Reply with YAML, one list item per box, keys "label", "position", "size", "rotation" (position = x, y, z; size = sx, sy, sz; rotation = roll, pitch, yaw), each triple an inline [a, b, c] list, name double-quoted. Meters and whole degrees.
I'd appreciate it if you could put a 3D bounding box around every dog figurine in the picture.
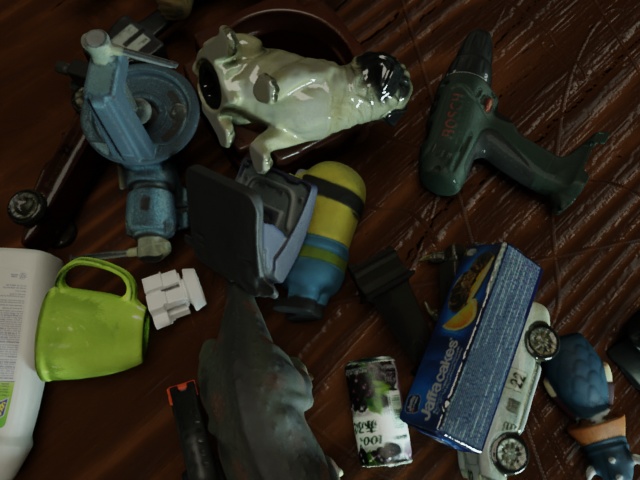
- label: "dog figurine"
  position: [-0.018, -0.167, 0.568]
  size: [0.190, 0.121, 0.172]
  rotation: [-25, 63, -33]

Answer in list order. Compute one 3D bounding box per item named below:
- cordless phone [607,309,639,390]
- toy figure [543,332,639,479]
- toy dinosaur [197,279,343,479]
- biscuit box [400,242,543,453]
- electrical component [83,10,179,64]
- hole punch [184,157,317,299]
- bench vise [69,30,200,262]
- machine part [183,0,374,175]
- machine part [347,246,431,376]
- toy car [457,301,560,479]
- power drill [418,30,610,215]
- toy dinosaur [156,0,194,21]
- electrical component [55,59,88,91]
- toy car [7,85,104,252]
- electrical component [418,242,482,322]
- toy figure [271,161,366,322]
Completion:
- label: "cordless phone"
  position: [0.390, 0.122, 0.524]
  size: [0.089, 0.184, 0.146]
  rotation: [-33, 76, -9]
- label: "toy figure"
  position: [0.285, 0.176, 0.565]
  size: [0.058, 0.064, 0.154]
  rotation: [-5, 72, -42]
- label: "toy dinosaur"
  position: [-0.043, 0.171, 0.479]
  size: [0.131, 0.192, 0.405]
  rotation: [-25, 75, -14]
- label: "biscuit box"
  position: [0.153, 0.103, 0.539]
  size: [0.062, 0.059, 0.202]
  rotation: [32, 73, -21]
- label: "electrical component"
  position: [-0.230, -0.245, 0.684]
  size: [0.075, 0.047, 0.119]
  rotation: [36, 72, 8]
- label: "hole punch"
  position: [-0.071, -0.020, 0.551]
  size: [0.142, 0.115, 0.092]
  rotation: [25, 34, 31]
- label: "bench vise"
  position: [-0.185, -0.099, 0.536]
  size: [0.129, 0.240, 0.223]
  rotation: [7, 70, 0]
- label: "machine part"
  position: [-0.044, -0.181, 0.654]
  size: [0.201, 0.087, 0.201]
  rotation: [-31, 77, -12]
- label: "machine part"
  position: [0.087, 0.077, 0.582]
  size: [0.084, 0.039, 0.139]
  rotation: [-22, 82, -38]
- label: "toy car"
  position: [0.192, 0.158, 0.558]
  size: [0.056, 0.073, 0.201]
  rotation: [25, 71, 1]
- label: "power drill"
  position: [0.236, -0.138, 0.659]
  size: [0.207, 0.086, 0.232]
  rotation: [29, 74, 2]
- label: "toy dinosaur"
  position: [-0.175, -0.375, 0.677]
  size: [0.472, 0.105, 0.198]
  rotation: [16, 50, 1]
- label: "electrical component"
  position: [-0.272, -0.187, 0.653]
  size: [0.094, 0.063, 0.021]
  rotation: [19, 71, 12]
- label: "toy car"
  position: [-0.282, -0.081, 0.605]
  size: [0.053, 0.089, 0.202]
  rotation: [21, 73, 4]
- label: "electrical component"
  position: [0.156, 0.051, 0.610]
  size: [0.078, 0.045, 0.102]
  rotation: [7, 71, -31]
- label: "toy figure"
  position: [0.000, 0.000, 0.598]
  size: [0.089, 0.082, 0.180]
  rotation: [8, 69, 3]
